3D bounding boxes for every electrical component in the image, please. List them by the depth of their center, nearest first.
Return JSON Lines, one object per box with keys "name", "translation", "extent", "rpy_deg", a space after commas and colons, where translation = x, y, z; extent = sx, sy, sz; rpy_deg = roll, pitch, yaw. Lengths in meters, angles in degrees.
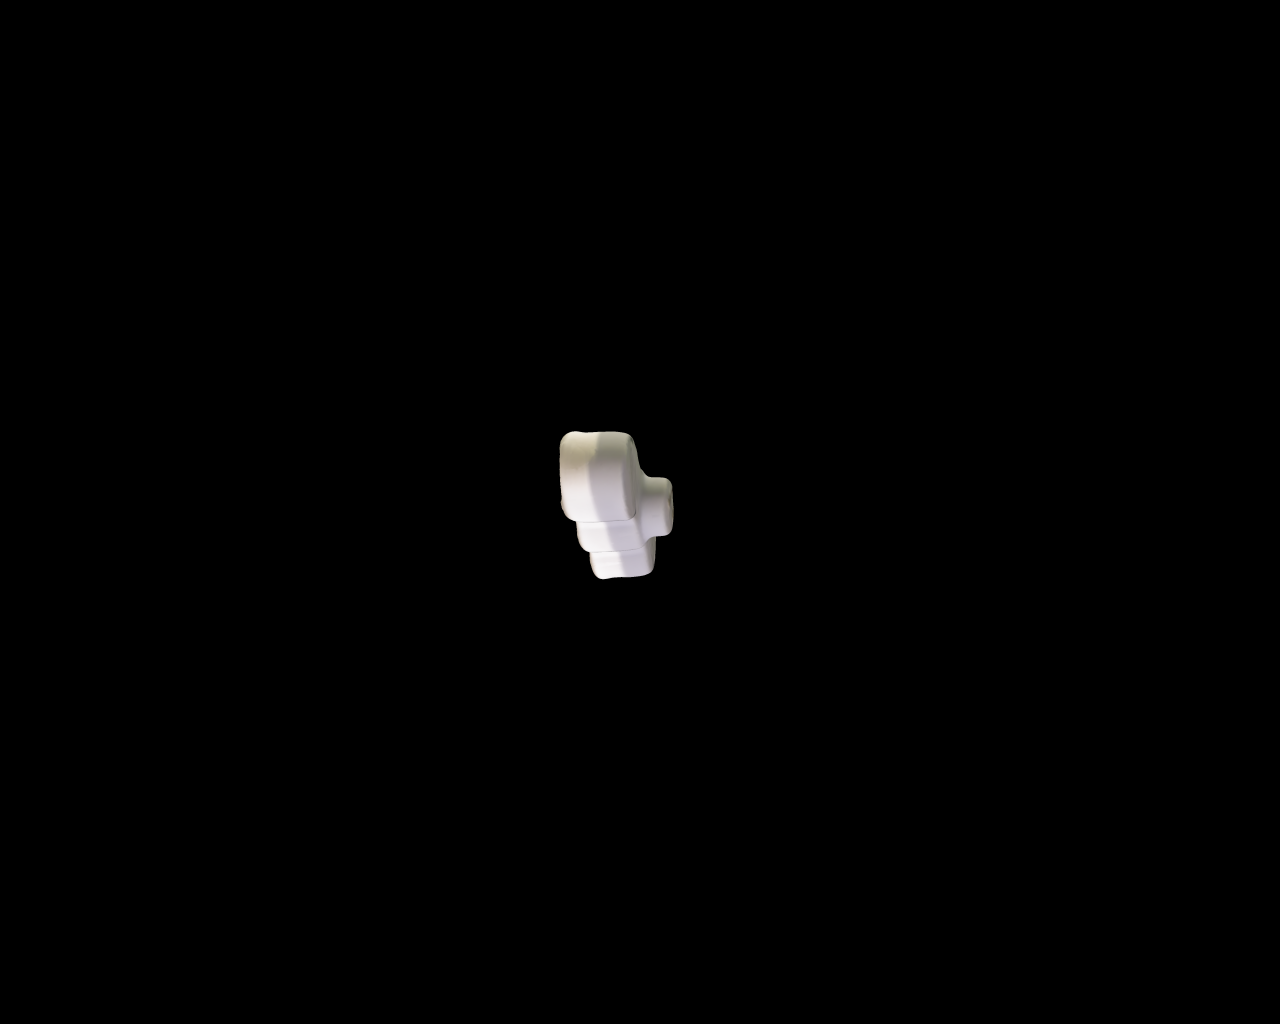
{"name": "electrical component", "translation": [0.001, -0.003, 0.650], "extent": [0.074, 0.052, 0.138], "rpy_deg": [-3, -26, 7]}
